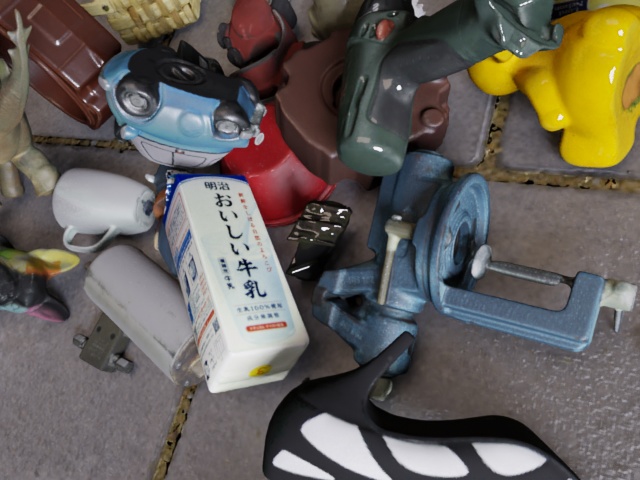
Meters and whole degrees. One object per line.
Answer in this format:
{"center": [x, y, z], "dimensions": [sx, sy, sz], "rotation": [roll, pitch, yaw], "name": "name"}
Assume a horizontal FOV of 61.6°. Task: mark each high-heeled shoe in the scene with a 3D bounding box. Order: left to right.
{"center": [0.084, 0.174, 0.371], "dimensions": [0.249, 0.086, 0.145], "rotation": [41, 93, 1], "name": "high-heeled shoe"}

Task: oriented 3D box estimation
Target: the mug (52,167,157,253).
{"center": [-0.257, -0.035, 0.647], "dimensions": [0.107, 0.080, 0.109], "rotation": [5, 57, 17], "name": "mug"}

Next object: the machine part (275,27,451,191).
{"center": [0.042, -0.138, 0.544], "dimensions": [0.179, 0.056, 0.179], "rotation": [-1, 64, 1], "name": "machine part"}

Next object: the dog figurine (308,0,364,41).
{"center": [0.010, -0.317, 0.592], "dimensions": [0.121, 0.190, 0.172], "rotation": [-22, 63, 13], "name": "dog figurine"}

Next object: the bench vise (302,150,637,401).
{"center": [0.113, 0.040, 0.435], "dimensions": [0.241, 0.128, 0.223], "rotation": [13, 76, 32], "name": "bench vise"}

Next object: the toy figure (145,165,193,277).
{"center": [-0.162, -0.028, 0.617], "dimensions": [0.057, 0.064, 0.154], "rotation": [-55, 43, 39], "name": "toy figure"}

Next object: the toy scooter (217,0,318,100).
{"center": [-0.074, -0.227, 0.658], "dimensions": [0.135, 0.075, 0.184], "rotation": [-34, 64, 6], "name": "toy scooter"}

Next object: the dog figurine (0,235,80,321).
{"center": [-0.406, 0.034, 0.674], "dimensions": [0.219, 0.191, 0.108], "rotation": [14, 92, -2], "name": "dog figurine"}

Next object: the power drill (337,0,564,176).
{"center": [0.087, -0.175, 0.427], "dimensions": [0.207, 0.086, 0.232], "rotation": [-10, 61, 54], "name": "power drill"}

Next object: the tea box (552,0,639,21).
{"center": [0.246, -0.278, 0.542], "dimensions": [0.170, 0.068, 0.098], "rotation": [-3, 67, 24], "name": "tea box"}

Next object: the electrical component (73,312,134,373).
{"center": [-0.240, 0.113, 0.609], "dimensions": [0.094, 0.021, 0.063], "rotation": [16, 75, 29], "name": "electrical component"}

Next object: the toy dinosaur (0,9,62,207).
{"center": [-0.401, -0.136, 0.641], "dimensions": [0.472, 0.198, 0.105], "rotation": [-1, 23, 44], "name": "toy dinosaur"}

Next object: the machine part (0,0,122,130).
{"center": [-0.339, -0.239, 0.681], "dimensions": [0.087, 0.201, 0.202], "rotation": [-53, 21, -13], "name": "machine part"}

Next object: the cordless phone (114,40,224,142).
{"center": [-0.207, -0.152, 0.691], "dimensions": [0.184, 0.088, 0.146], "rotation": [-22, 61, 26], "name": "cordless phone"}

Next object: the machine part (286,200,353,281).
{"center": [-0.001, -0.001, 0.494], "dimensions": [0.039, 0.139, 0.084], "rotation": [34, 81, 5], "name": "machine part"}

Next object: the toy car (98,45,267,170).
{"center": [-0.143, -0.127, 0.558], "dimensions": [0.162, 0.102, 0.109], "rotation": [17, 39, -11], "name": "toy car"}

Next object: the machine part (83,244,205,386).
{"center": [-0.172, 0.074, 0.566], "dimensions": [0.243, 0.079, 0.079], "rotation": [31, 82, 31], "name": "machine part"}

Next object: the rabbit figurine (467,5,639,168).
{"center": [0.195, -0.155, 0.480], "dimensions": [0.173, 0.162, 0.122], "rotation": [35, 97, 49], "name": "rabbit figurine"}
